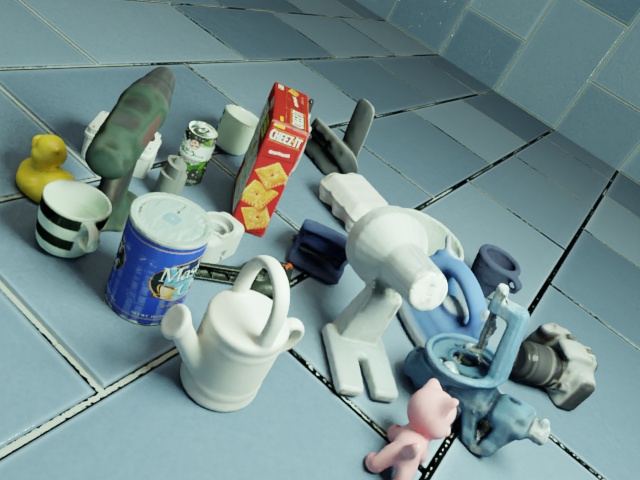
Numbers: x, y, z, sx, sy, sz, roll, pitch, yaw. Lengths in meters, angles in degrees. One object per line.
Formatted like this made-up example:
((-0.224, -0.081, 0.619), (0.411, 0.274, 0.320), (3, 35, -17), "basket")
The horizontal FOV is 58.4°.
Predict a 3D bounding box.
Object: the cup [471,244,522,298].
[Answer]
((0.341, 0.079, 1.131), (0.092, 0.095, 0.117), (4, 39, -34), "cup")

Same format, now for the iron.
((0.223, 0.117, 0.941), (0.119, 0.141, 0.257), (9, 37, -29), "iron")

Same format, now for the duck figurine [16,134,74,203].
((-0.390, -0.108, 0.826), (0.078, 0.086, 0.104), (-10, 48, -46), "duck figurine")

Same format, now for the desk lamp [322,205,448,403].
((0.094, 0.083, 0.817), (0.118, 0.213, 0.203), (14, 35, -23), "desk lamp")

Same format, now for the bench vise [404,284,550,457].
((0.245, 0.176, 0.799), (0.207, 0.219, 0.122), (33, 32, 7), "bench vise")

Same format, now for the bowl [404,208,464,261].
((0.192, 0.016, 1.123), (0.168, 0.074, 0.167), (21, 33, -14), "bowl")

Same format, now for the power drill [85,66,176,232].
((-0.278, -0.126, 0.824), (0.076, 0.208, 0.229), (22, 32, -12), "power drill")

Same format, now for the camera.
((0.394, 0.202, 0.994), (0.137, 0.100, 0.143), (18, 33, -17), "camera")

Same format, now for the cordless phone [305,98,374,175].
((0.051, -0.247, 1.279), (0.094, 0.185, 0.147), (-9, 47, -45), "cordless phone")

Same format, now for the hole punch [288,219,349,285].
((0.009, 0.004, 0.979), (0.108, 0.091, 0.101), (27, 32, -3), "hole punch")

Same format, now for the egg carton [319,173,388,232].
((0.069, -0.077, 1.161), (0.107, 0.069, 0.150), (-6, 46, -43), "egg carton")

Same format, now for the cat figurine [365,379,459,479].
((0.127, 0.237, 0.717), (0.067, 0.117, 0.128), (37, 32, 13), "cat figurine")

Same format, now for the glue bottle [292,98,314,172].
((-0.049, -0.208, 1.156), (0.037, 0.173, 0.078), (38, 33, 15), "glue bottle")

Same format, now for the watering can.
((-0.092, 0.104, 0.659), (0.100, 0.194, 0.173), (43, 34, 22), "watering can")
